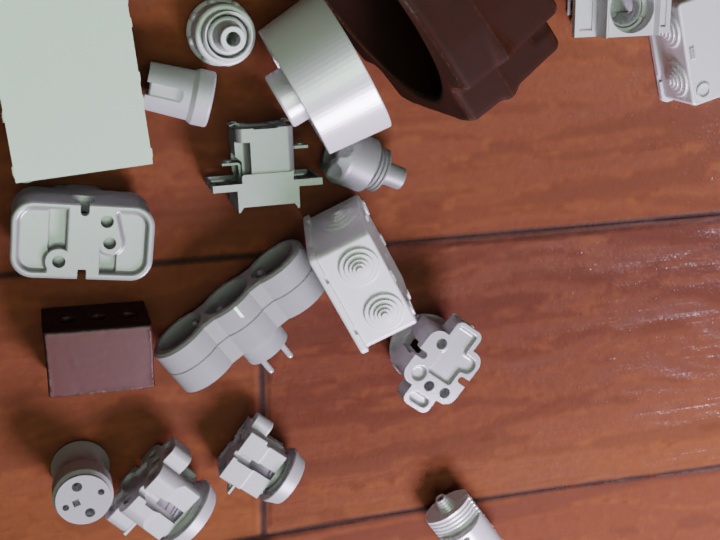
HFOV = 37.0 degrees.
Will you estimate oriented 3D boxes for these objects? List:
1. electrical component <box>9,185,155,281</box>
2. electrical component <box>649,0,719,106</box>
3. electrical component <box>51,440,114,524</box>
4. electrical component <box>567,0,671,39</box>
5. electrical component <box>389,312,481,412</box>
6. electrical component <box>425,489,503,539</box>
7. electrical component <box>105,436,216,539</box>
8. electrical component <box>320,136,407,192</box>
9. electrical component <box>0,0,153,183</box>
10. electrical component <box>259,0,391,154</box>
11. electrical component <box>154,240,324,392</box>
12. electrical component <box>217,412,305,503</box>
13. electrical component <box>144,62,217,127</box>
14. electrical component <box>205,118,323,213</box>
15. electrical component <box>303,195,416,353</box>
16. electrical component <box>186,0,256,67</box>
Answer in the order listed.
[{"bbox_3d":[-0.196,-0.027,0.758,0.095,0.059,0.053,2,106,-18],"label":"electrical component"},{"bbox_3d":[0.285,-0.186,0.863,0.100,0.048,0.099,-20,112,-10],"label":"electrical component"},{"bbox_3d":[-0.211,0.161,0.815,0.045,0.055,0.045,-5,108,-16],"label":"electrical component"},{"bbox_3d":[0.194,-0.201,0.821,0.081,0.064,0.042,-6,107,-16],"label":"electrical component"},{"bbox_3d":[0.057,0.068,0.868,0.058,0.057,0.078,35,94,-23],"label":"electrical component"},{"bbox_3d":[0.090,0.225,0.935,0.043,0.043,0.081,-37,114,-3],"label":"electrical component"},{"bbox_3d":[-0.151,0.178,0.839,0.078,0.058,0.057,-46,111,1],"label":"electrical component"},{"bbox_3d":[0.005,-0.079,0.813,0.062,0.043,0.043,20,100,-22],"label":"electrical component"},{"bbox_3d":[-0.195,-0.139,0.710,0.089,0.062,0.150,-10,101,-15],"label":"electrical component"},{"bbox_3d":[-0.031,-0.132,0.753,0.060,0.108,0.108,-30,113,1],"label":"electrical component"},{"bbox_3d":[-0.081,0.047,0.821,0.138,0.052,0.073,-38,114,-4],"label":"electrical component"},{"bbox_3d":[-0.078,0.155,0.861,0.055,0.048,0.066,35,94,-16],"label":"electrical component"},{"bbox_3d":[-0.128,-0.125,0.760,0.046,0.040,0.040,11,103,-14],"label":"electrical component"},{"bbox_3d":[-0.072,-0.078,0.791,0.081,0.042,0.063,-7,105,-16],"label":"electrical component"},{"bbox_3d":[0.000,0.000,0.807,0.048,0.099,0.099,-26,113,6],"label":"electrical component"},{"bbox_3d":[-0.093,-0.163,0.746,0.048,0.062,0.048,-5,108,-16],"label":"electrical component"}]
